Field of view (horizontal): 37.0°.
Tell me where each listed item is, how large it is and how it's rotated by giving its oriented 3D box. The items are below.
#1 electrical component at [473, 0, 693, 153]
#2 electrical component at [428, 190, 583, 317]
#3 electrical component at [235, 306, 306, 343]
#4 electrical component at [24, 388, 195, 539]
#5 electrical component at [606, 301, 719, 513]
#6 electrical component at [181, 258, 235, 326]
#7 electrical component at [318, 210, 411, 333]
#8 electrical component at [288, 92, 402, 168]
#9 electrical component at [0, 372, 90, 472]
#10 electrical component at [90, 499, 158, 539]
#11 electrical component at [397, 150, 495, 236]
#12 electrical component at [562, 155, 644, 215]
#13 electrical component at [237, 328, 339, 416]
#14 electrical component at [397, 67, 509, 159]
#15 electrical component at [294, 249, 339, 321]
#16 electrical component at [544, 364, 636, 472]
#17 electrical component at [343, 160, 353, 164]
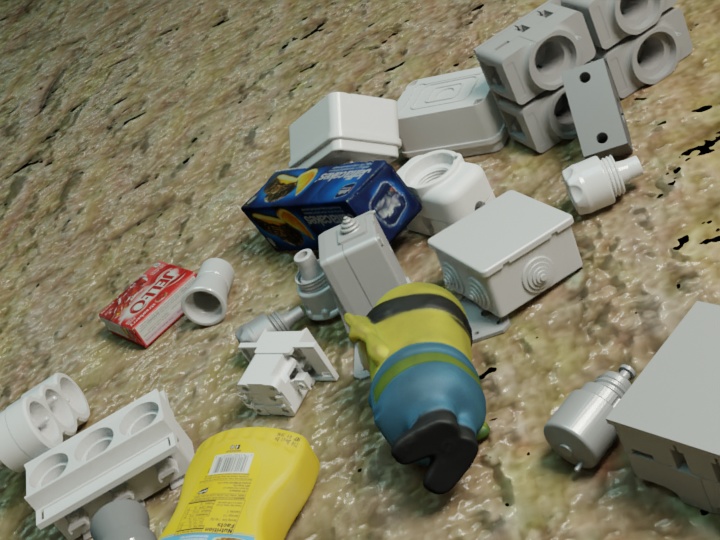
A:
[{"bbox_3d":[0.215,-0.205,1.010,0.186,0.105,0.060,-34,32,-8],"label":"electrical component"},{"bbox_3d":[0.117,-0.013,0.859,0.100,0.048,0.100,-31,29,-14],"label":"electrical component"},{"bbox_3d":[-0.076,0.052,0.941,0.061,0.035,0.035,-32,31,-9],"label":"electrical component"},{"bbox_3d":[-0.197,0.158,0.857,0.121,0.063,0.078,-30,31,-1],"label":"electrical component"},{"bbox_3d":[0.250,0.090,0.598,0.186,0.060,0.105,14,51,48],"label":"electrical component"},{"bbox_3d":[-0.144,0.018,1.040,0.044,0.044,0.065,-18,28,18],"label":"electrical component"},{"bbox_3d":[0.000,0.000,0.891,0.061,0.096,0.061,-24,24,8],"label":"electrical component"},{"bbox_3d":[-0.017,-0.127,1.069,0.113,0.078,0.057,-25,65,60],"label":"electrical component"},{"bbox_3d":[-0.292,0.139,0.936,0.074,0.052,0.138,-32,6,5],"label":"electrical component"},{"bbox_3d":[-0.172,0.202,0.791,0.045,0.045,0.055,-33,32,-7],"label":"electrical component"},{"bbox_3d":[0.073,-0.068,0.970,0.054,0.059,0.095,-43,34,-22],"label":"electrical component"},{"bbox_3d":[0.203,-0.075,0.892,0.062,0.043,0.043,-22,32,9],"label":"electrical component"},{"bbox_3d":[-0.065,0.084,0.878,0.081,0.042,0.063,-4,41,37],"label":"electrical component"},{"bbox_3d":[0.095,-0.155,1.080,0.113,0.057,0.078,-5,39,34],"label":"electrical component"},{"bbox_3d":[-0.037,0.010,0.942,0.048,0.062,0.048,-21,32,14],"label":"electrical component"},{"bbox_3d":[0.152,0.092,0.694,0.040,0.040,0.078,14,51,48],"label":"electrical component"},{"bbox_3d":[0.001,-0.079,1.041,0.035,0.061,0.035,-21,32,14],"label":"electrical component"}]
